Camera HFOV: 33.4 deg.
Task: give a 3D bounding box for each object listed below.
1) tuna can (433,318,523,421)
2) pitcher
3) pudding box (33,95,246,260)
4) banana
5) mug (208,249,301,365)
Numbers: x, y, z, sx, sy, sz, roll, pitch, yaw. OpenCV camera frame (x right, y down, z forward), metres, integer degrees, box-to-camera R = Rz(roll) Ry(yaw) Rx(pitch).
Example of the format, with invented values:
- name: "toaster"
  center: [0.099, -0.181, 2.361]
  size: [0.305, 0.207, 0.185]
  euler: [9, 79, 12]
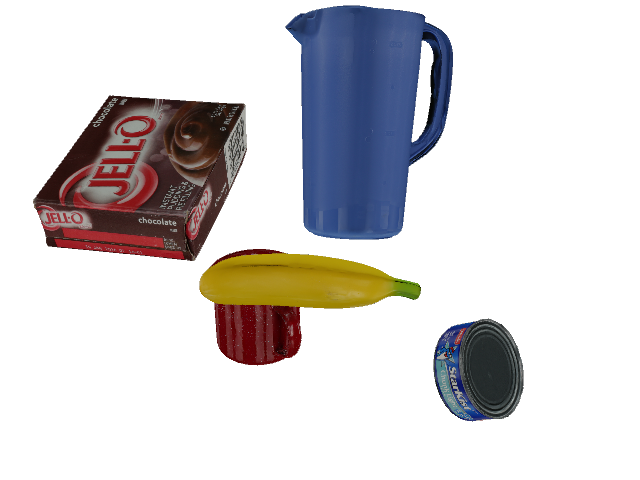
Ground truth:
- name: "tuna can"
  center: [0.136, 0.112, 0.918]
  size: [0.085, 0.086, 0.034]
  euler: [0, -12, -45]
- name: "pitcher"
  center: [0.050, -0.127, 1.145]
  size: [0.149, 0.243, 0.144]
  euler: [5, 8, 23]
- name: "pudding box"
  center: [-0.099, -0.039, 0.615]
  size: [0.090, 0.039, 0.113]
  euler: [6, 38, 13]
- name: "banana"
  center: [-0.028, 0.034, 0.794]
  size: [0.198, 0.037, 0.069]
  euler: [1, -22, 34]
- name: "mug"
  center: [-0.053, 0.070, 1.017]
  size: [0.093, 0.081, 0.117]
  euler: [-20, 34, -31]
